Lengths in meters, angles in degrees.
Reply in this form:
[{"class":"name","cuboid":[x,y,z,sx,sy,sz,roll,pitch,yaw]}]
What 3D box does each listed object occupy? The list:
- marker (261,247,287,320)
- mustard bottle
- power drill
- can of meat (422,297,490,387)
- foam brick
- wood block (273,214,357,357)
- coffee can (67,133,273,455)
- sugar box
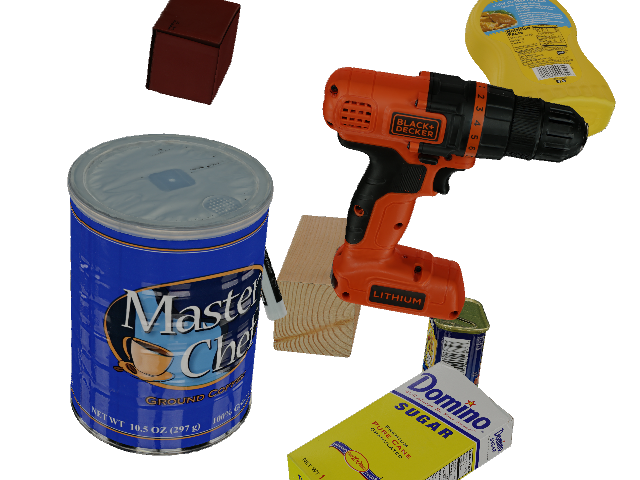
[{"class":"marker","cuboid":[-0.056,0.014,0.969,0.020,0.121,0.020,-15,14,4]},{"class":"mustard bottle","cuboid":[0.178,-0.169,0.929,0.096,0.191,0.058,-8,-37,-8]},{"class":"power drill","cuboid":[0.086,-0.032,0.781,0.184,0.188,0.057,11,34,4]},{"class":"can of meat","cuboid":[0.140,0.113,1.122,0.057,0.084,0.102,6,15,0]},{"class":"foam brick","cuboid":[-0.097,-0.148,0.813,0.053,0.051,0.078,14,35,1]},{"class":"wood block","cuboid":[0.005,0.049,1.277,0.091,0.090,0.206,5,23,5]},{"class":"coffee can","cuboid":[-0.082,0.028,0.570,0.102,0.140,0.103,5,30,-3]},{"class":"sugar box","cuboid":[0.069,0.178,0.908,0.176,0.048,0.093,-30,47,-24]}]
